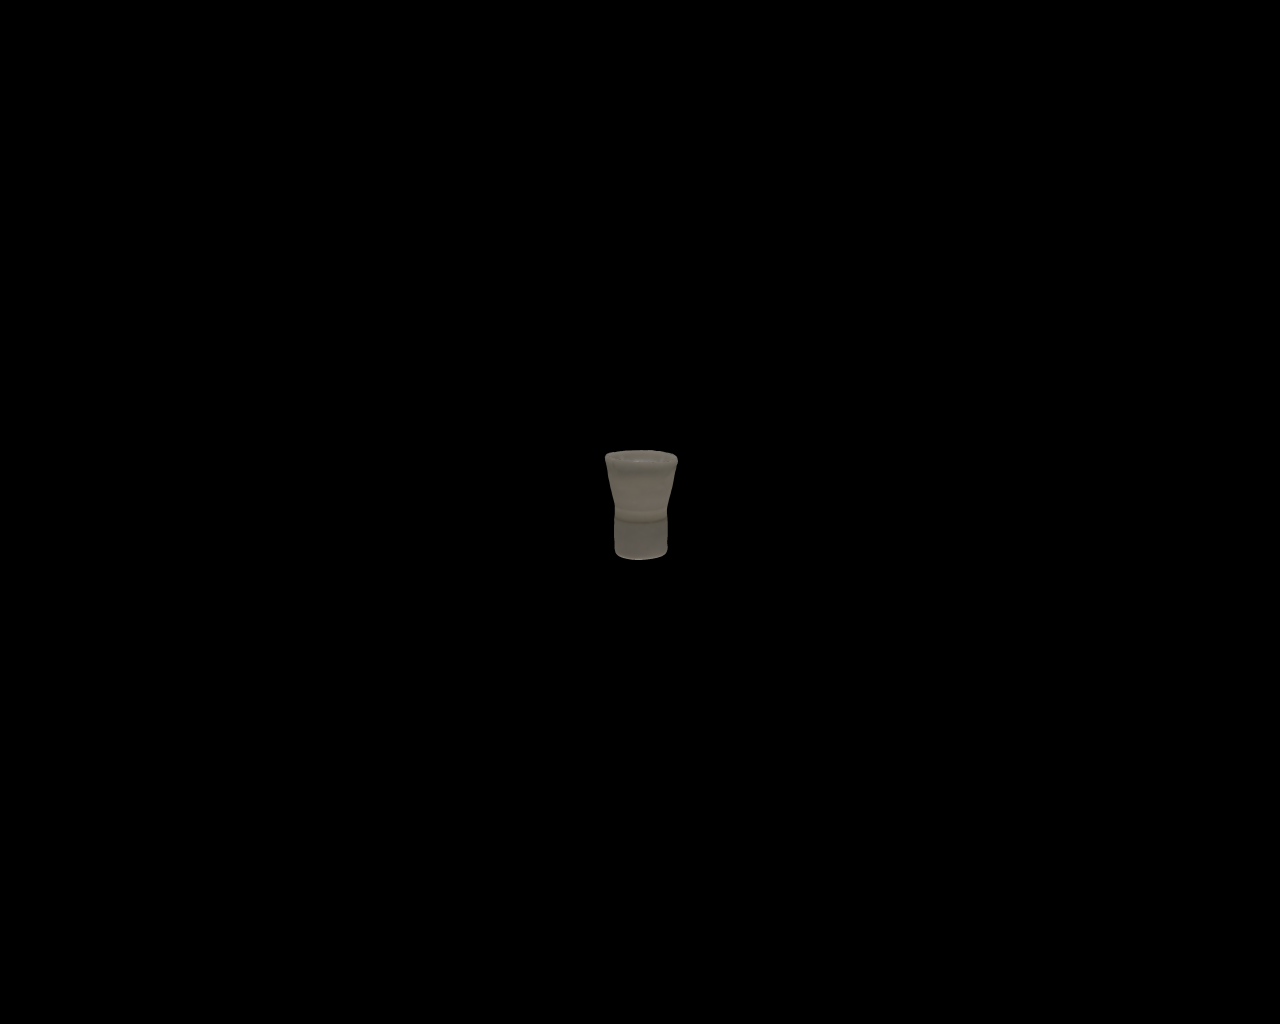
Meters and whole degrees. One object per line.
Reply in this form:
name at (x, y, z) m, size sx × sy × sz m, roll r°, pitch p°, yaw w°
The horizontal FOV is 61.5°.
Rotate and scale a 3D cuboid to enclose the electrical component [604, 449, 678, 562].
electrical component at (0.001, -0.003, 0.650) m, size 0.044 × 0.065 × 0.044 m, roll 0°, pitch 13°, yaw 0°
